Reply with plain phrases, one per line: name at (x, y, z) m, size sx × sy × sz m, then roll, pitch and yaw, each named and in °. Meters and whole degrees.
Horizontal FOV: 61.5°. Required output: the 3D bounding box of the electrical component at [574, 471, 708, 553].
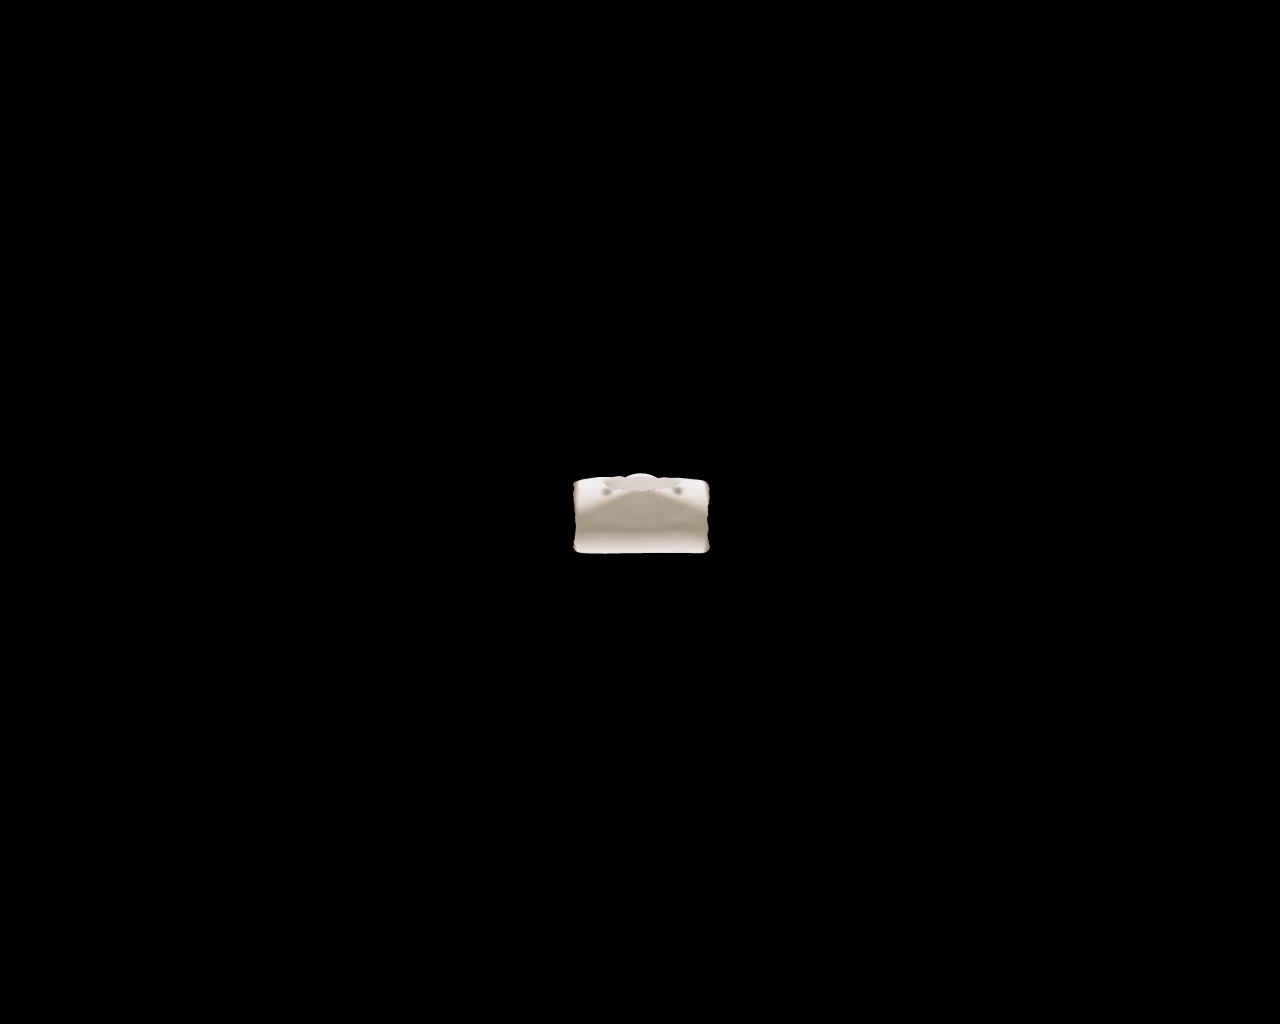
electrical component at (0.001, -0.003, 0.650) m, size 0.077 × 0.044 × 0.079 m, roll 0°, pitch 16°, yaw 0°
